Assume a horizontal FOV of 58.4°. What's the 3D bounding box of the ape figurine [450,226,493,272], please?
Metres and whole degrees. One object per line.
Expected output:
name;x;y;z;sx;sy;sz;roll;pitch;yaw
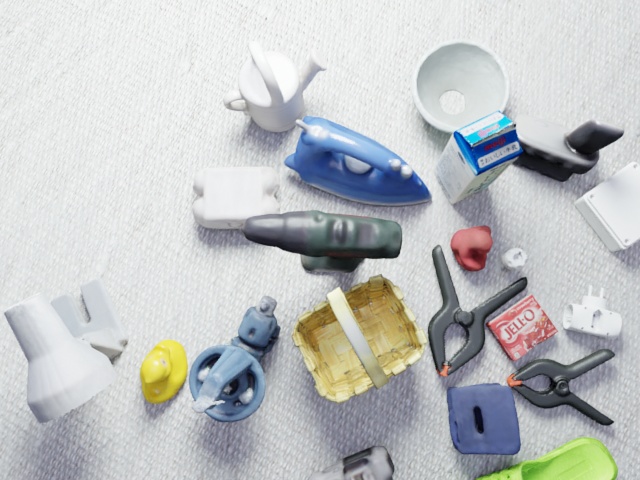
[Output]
ape figurine;0.255;0.008;0.934;0.076;0.092;0.078;39;85;8

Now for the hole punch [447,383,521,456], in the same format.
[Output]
hole punch;0.252;0.281;0.893;0.101;0.091;0.109;-7;81;1

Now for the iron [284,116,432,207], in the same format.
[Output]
iron;0.072;-0.130;0.938;0.258;0.141;0.119;21;83;5

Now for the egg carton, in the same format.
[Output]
egg carton;-0.142;-0.071;0.974;0.150;0.069;0.107;-2;81;2

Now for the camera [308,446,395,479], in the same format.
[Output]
camera;0.063;0.408;0.876;0.143;0.101;0.137;-24;81;-1

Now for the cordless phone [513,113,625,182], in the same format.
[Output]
cordless phone;0.387;-0.170;0.909;0.147;0.185;0.094;18;82;5

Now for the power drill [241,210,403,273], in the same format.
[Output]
power drill;0.008;0.003;0.886;0.229;0.208;0.076;1;81;3

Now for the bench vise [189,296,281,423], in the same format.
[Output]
bench vise;-0.137;0.179;0.859;0.121;0.220;0.207;8;82;4

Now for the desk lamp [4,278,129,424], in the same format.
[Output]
desk lamp;-0.384;0.161;0.875;0.118;0.213;0.203;-27;81;-2

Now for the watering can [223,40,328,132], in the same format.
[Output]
watering can;-0.076;-0.261;0.937;0.173;0.194;0.101;-43;82;-4

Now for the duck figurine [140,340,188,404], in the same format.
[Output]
duck figurine;-0.262;0.214;0.926;0.077;0.086;0.105;14;82;5

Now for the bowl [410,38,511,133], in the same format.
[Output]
bowl;0.235;-0.252;0.984;0.167;0.075;0.167;0;81;2
